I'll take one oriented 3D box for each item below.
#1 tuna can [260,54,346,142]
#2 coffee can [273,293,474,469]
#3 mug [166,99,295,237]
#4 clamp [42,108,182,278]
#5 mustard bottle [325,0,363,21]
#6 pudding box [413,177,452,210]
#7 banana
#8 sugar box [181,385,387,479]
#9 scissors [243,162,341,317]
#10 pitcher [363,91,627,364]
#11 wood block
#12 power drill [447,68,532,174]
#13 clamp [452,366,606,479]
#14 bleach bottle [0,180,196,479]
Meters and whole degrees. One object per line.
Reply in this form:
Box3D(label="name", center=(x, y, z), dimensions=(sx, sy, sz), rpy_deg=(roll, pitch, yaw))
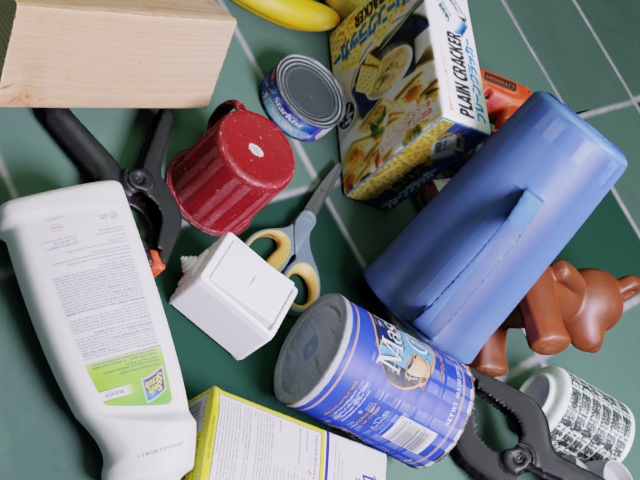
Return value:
Box3D(label="tuna can", center=(-0.017, -0.143, 1.078), dimensions=(0.086, 0.034, 0.086), rpy_deg=(21, 52, -30))
Box3D(label="coffee can", center=(0.046, 0.121, 0.911), dimensions=(0.140, 0.103, 0.102), rpy_deg=(30, 48, -23))
Box3D(label="mug", center=(-0.077, -0.072, 0.946), dimensions=(0.093, 0.082, 0.117), rpy_deg=(13, 56, -34))
Box3D(label="clamp", center=(-0.168, -0.049, 0.887), dimensions=(0.120, 0.039, 0.171), rpy_deg=(4, 58, -28))
Box3D(label="mustard bottle", center=(0.036, -0.293, 1.203), dimensions=(0.191, 0.058, 0.096), rpy_deg=(52, 42, -1))
Box3D(label="pudding box", center=(0.163, -0.024, 1.152), dimensions=(0.113, 0.039, 0.090), rpy_deg=(-10, 72, -41))
Box3D(label="banana", center=(-0.059, -0.263, 1.118), dimensions=(0.197, 0.037, 0.069), rpy_deg=(28, 49, -24))
Box3D(label="sugar box", center=(-0.028, 0.190, 0.847), dimensions=(0.176, 0.048, 0.093), rpy_deg=(29, 48, -28))
Box3D(label="scissors", center=(-0.007, 0.001, 1.008), dimensions=(0.096, 0.016, 0.201), rpy_deg=(54, 43, -1))
Box3D(label="pitcher", center=(0.162, -0.012, 0.972), dimensions=(0.144, 0.243, 0.149), rpy_deg=(27, 18, -43))
Box3D(label="wood block", center=(-0.186, -0.170, 0.893), dimensions=(0.205, 0.091, 0.090), rpy_deg=(-6, 41, -42))
Box3D(label="power drill", center=(0.184, -0.120, 1.183), dimensions=(0.184, 0.057, 0.187), rpy_deg=(21, 37, -17))
Box3D(label="clamp", center=(0.176, 0.215, 0.985), dimensions=(0.164, 0.036, 0.210), rpy_deg=(-33, 70, -13))
Box3D(label="bleach bottle", center=(-0.159, 0.086, 0.787), dimensions=(0.102, 0.068, 0.251), rpy_deg=(-14, 78, -21))
